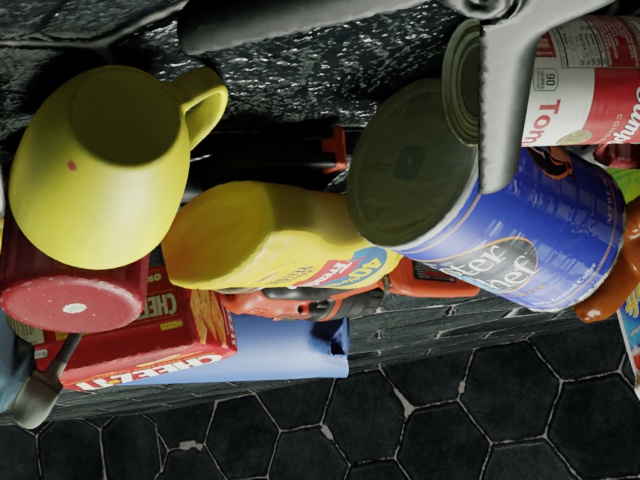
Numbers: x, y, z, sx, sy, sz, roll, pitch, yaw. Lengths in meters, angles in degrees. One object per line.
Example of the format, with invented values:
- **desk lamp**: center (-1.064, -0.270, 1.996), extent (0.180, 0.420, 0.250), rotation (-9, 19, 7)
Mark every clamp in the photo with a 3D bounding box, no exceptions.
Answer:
- **clamp**: center (-0.053, -0.036, 0.711), extent (0.172, 0.039, 0.120), rotation (-10, 169, 23)
- **clamp**: center (0.048, -0.101, 0.390), extent (0.164, 0.036, 0.210), rotation (18, 144, -16)

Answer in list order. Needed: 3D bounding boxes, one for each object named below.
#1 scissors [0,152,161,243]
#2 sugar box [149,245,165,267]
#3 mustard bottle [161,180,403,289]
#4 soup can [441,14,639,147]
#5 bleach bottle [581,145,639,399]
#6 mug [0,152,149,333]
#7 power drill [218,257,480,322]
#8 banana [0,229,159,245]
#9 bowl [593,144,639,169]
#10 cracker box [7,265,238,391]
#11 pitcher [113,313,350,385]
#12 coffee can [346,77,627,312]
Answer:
- **scissors**: center (-0.145, -0.007, 0.701), extent (0.096, 0.016, 0.201), rotation (-15, 150, 36)
- **sugar box**: center (-0.198, 0.026, 0.896), extent (0.093, 0.048, 0.176), rotation (-14, 167, 21)
- **mustard bottle**: center (-0.004, 0.001, 0.697), extent (0.096, 0.058, 0.191), rotation (-27, 162, 35)
- **soup can**: center (0.122, -0.082, 0.548), extent (0.102, 0.068, 0.069), rotation (-4, 168, -21)
- **bleach bottle**: center (0.264, 0.040, 0.793), extent (0.068, 0.251, 0.103), rotation (-4, 168, -24)
- **mug**: center (-0.149, 0.000, 0.601), extent (0.117, 0.081, 0.093), rotation (9, 152, -20)
- **power drill**: center (0.037, 0.034, 0.885), extent (0.188, 0.057, 0.184), rotation (-16, 166, 43)
- **banana**: center (-0.180, -0.007, 0.764), extent (0.197, 0.037, 0.070), rotation (-1, 165, -37)
- **bowl**: center (0.236, -0.090, 0.624), extent (0.162, 0.055, 0.162), rotation (-9, 169, -2)
- **cracker box**: center (-0.166, 0.079, 0.883), extent (0.164, 0.072, 0.213), rotation (-12, 171, 3)
- **pitcher**: center (-0.094, 0.077, 1.068), extent (0.242, 0.145, 0.149), rotation (-4, 156, -5)
- **coffee can**: center (0.101, -0.024, 0.640), extent (0.140, 0.103, 0.103), rotation (22, 151, -37)
